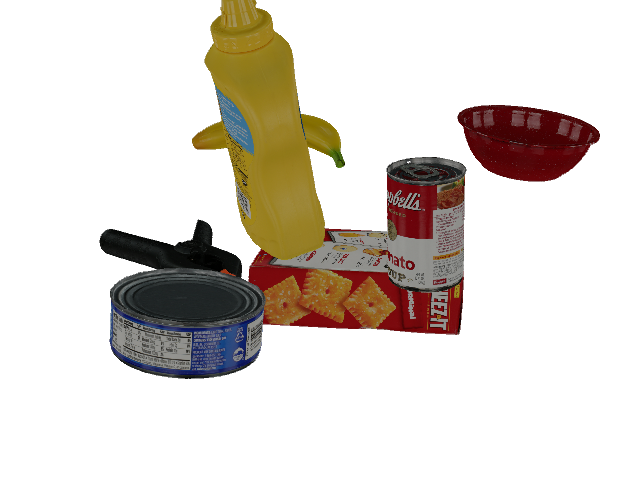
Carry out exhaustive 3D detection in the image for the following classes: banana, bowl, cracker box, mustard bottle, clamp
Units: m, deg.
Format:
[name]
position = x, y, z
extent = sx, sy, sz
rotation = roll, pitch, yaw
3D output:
[banana]
position = -0.057, -0.129, 1.301
extent = 0.198, 0.037, 0.069
rotation = 7, 39, 17
[bowl]
position = 0.234, -0.108, 1.223
extent = 0.162, 0.055, 0.162
rotation = 5, 23, -2
[cracker box]
position = 0.042, 0.041, 1.130
extent = 0.214, 0.072, 0.164
rotation = 3, 15, 6
[mustard bottle]
position = -0.042, -0.085, 0.744
extent = 0.058, 0.191, 0.096
rotation = -19, 39, -10
[clamp]
position = -0.122, 0.016, 1.036
extent = 0.120, 0.039, 0.172
rotation = -19, 32, -38

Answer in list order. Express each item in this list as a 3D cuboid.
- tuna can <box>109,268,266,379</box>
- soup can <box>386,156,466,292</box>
[tuna can]
position = -0.074, 0.045, 0.594
extent = 0.086, 0.034, 0.086
rotation = 5, 17, -2
[soup can]
position = 0.091, -0.014, 0.927
extent = 0.068, 0.102, 0.068
rotation = -2, 22, 0
